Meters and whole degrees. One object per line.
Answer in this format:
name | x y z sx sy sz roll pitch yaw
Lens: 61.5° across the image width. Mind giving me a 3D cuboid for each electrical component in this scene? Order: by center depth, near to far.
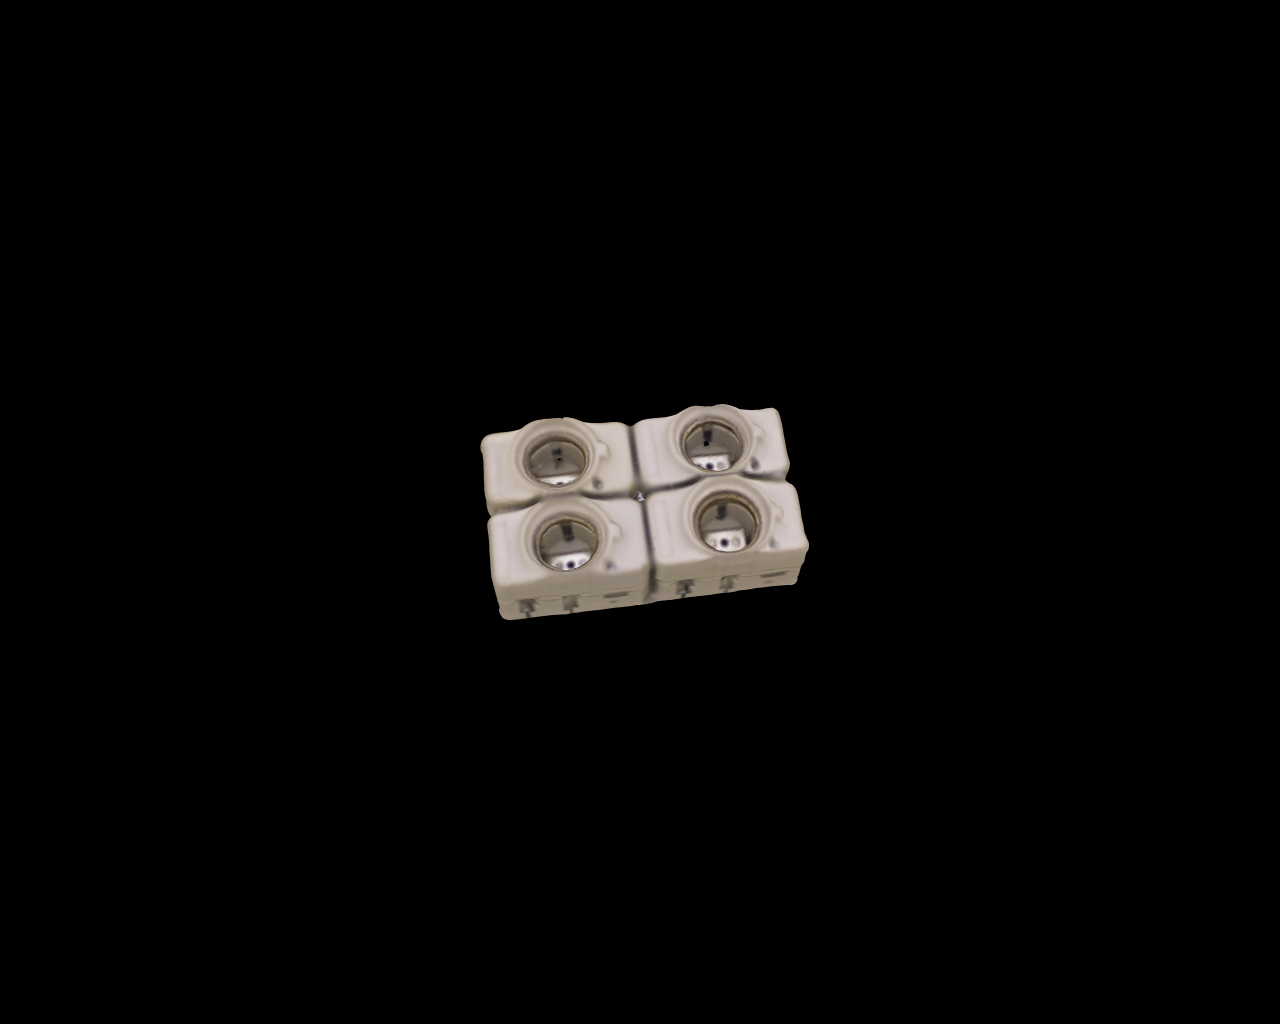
electrical component | 0.001 -0.003 0.650 0.186 0.105 0.060 -6 -27 -3
